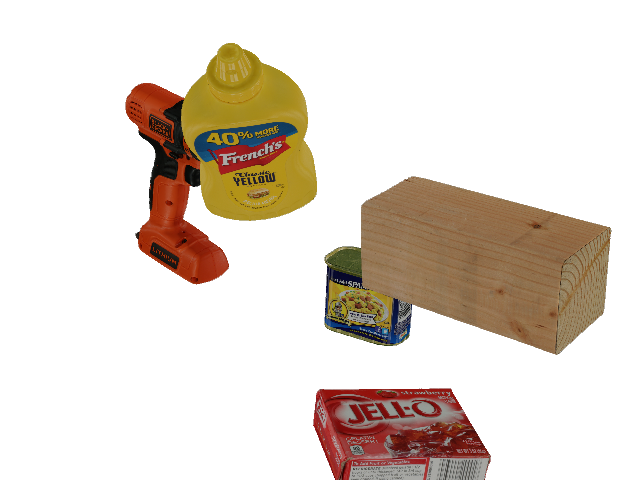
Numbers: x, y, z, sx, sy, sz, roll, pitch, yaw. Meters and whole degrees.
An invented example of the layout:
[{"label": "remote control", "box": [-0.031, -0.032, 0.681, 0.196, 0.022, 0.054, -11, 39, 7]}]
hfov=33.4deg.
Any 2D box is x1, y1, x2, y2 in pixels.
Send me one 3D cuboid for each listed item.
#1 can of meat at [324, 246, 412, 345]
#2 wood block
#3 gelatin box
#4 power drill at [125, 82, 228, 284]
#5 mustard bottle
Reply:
[{"label": "can of meat", "box": [0.054, 0.062, 1.181, 0.102, 0.084, 0.057, 15, 26, 27]}, {"label": "wood block", "box": [0.145, 0.016, 0.968, 0.206, 0.090, 0.090, 18, 32, 36]}, {"label": "gelatin box", "box": [0.046, 0.117, 0.632, 0.089, 0.030, 0.073, 2, 23, -14]}, {"label": "power drill", "box": [-0.128, -0.053, 1.092, 0.185, 0.188, 0.057, 30, 38, 34]}, {"label": "mustard bottle", "box": [-0.056, -0.086, 0.826, 0.096, 0.058, 0.191, -6, -29, 1]}]
